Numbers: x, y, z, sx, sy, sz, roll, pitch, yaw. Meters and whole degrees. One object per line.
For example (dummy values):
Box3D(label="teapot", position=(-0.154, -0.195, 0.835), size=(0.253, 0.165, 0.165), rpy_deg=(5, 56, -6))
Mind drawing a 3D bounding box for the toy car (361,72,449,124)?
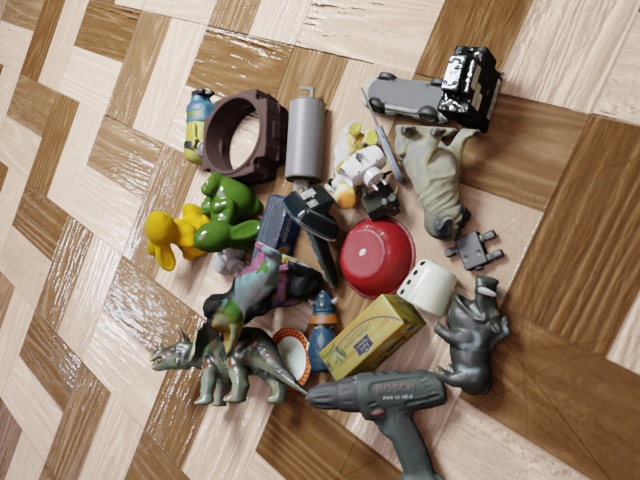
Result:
Box3D(label="toy car", position=(0.167, -0.265, 1.003), size=(0.202, 0.056, 0.073), rpy_deg=(20, 87, 36))

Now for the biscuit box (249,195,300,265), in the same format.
Box3D(label="biscuit box", position=(-0.094, 0.007, 1.139), size=(0.063, 0.059, 0.202), rpy_deg=(19, 93, 38))

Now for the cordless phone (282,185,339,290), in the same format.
Box3D(label="cordless phone", position=(-0.003, -0.003, 1.061), size=(0.089, 0.184, 0.147), rpy_deg=(-20, 23, -7))

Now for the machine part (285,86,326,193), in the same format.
Box3D(label="machine part", position=(-0.030, -0.205, 1.120), size=(0.079, 0.079, 0.243), rpy_deg=(-2, 79, 36))

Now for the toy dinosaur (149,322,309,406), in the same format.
Box3D(label="toy dinosaur", position=(-0.168, 0.241, 1.103), size=(0.405, 0.131, 0.192), rpy_deg=(-14, 68, 32))

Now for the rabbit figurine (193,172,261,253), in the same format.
Box3D(label="rabbit figurine", position=(-0.208, -0.034, 1.176), size=(0.121, 0.159, 0.170), rpy_deg=(-55, 12, 54))

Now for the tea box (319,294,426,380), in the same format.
Box3D(label="tea box", position=(0.093, 0.175, 0.952), size=(0.169, 0.098, 0.068), rpy_deg=(-45, 60, 19))

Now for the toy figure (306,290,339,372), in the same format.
Box3D(label="toy figure", position=(0.006, 0.176, 1.038), size=(0.058, 0.064, 0.154), rpy_deg=(140, 134, -68))

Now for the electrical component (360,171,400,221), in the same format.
Box3D(label="electrical component", position=(0.113, -0.082, 0.998), size=(0.078, 0.045, 0.102), rpy_deg=(-24, 42, 14))

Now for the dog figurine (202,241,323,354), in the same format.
Box3D(label="dog figurine", position=(-0.117, 0.121, 1.048), size=(0.219, 0.191, 0.109), rpy_deg=(-61, 23, 0))

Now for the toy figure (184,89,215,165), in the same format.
Box3D(label="toy figure", position=(-0.292, -0.275, 1.320), size=(0.089, 0.082, 0.180), rpy_deg=(-7, 85, 57))

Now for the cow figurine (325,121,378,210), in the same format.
Box3D(label="cow figurine", position=(0.051, -0.142, 1.051), size=(0.098, 0.068, 0.167), rpy_deg=(-165, 91, -71))

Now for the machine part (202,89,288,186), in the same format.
Box3D(label="machine part", position=(-0.175, -0.229, 1.224), size=(0.202, 0.087, 0.201), rpy_deg=(-6, 79, 37))

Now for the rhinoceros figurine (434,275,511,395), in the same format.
Box3D(label="rhinoceros figurine", position=(0.245, 0.151, 0.860), size=(0.112, 0.073, 0.190), rpy_deg=(5, 85, 37))

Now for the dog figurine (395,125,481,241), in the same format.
Box3D(label="dog figurine", position=(0.187, -0.103, 0.943), size=(0.172, 0.121, 0.190), rpy_deg=(-139, 51, -67))

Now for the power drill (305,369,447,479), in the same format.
Box3D(label="power drill", position=(0.108, 0.320, 0.890), size=(0.232, 0.086, 0.207), rpy_deg=(-15, 74, 2))

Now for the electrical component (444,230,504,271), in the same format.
Box3D(label="electrical component", position=(0.258, 0.021, 0.905), size=(0.094, 0.021, 0.063), rpy_deg=(-25, 68, 29))

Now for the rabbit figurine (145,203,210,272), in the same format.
Box3D(label="rabbit figurine", position=(-0.342, -0.017, 1.254), size=(0.122, 0.173, 0.162), rpy_deg=(42, 102, 29))

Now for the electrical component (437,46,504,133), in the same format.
Box3D(label="electrical component", position=(0.249, -0.253, 0.892), size=(0.058, 0.134, 0.114), rpy_deg=(16, 89, 36))
